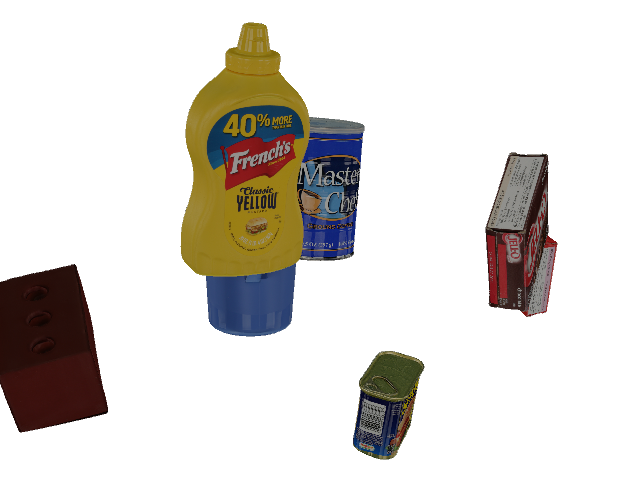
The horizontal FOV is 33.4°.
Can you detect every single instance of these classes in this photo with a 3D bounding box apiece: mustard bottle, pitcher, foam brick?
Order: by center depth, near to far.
[{"bbox_3d":[-0.158,0.062,0.620,0.053,0.051,0.078,-13,42,-11],"label":"foam brick"},{"bbox_3d":[-0.056,-0.070,0.819,0.096,0.192,0.058,-5,23,-24],"label":"mustard bottle"},{"bbox_3d":[-0.087,-0.005,1.345,0.145,0.243,0.148,11,16,36],"label":"pitcher"}]

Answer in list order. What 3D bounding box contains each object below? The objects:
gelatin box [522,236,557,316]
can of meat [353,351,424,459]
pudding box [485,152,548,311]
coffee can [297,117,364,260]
[{"bbox_3d":[0.221,0.026,1.164,0.030,0.089,0.073,-10,30,-20],"label":"gelatin box"},{"bbox_3d":[0.076,0.187,1.213,0.057,0.084,0.102,15,24,15],"label":"can of meat"},{"bbox_3d":[0.172,-0.009,0.926,0.039,0.090,0.113,6,42,17],"label":"pudding box"},{"bbox_3d":[-0.009,-0.058,1.143,0.103,0.140,0.103,4,12,-1],"label":"coffee can"}]
